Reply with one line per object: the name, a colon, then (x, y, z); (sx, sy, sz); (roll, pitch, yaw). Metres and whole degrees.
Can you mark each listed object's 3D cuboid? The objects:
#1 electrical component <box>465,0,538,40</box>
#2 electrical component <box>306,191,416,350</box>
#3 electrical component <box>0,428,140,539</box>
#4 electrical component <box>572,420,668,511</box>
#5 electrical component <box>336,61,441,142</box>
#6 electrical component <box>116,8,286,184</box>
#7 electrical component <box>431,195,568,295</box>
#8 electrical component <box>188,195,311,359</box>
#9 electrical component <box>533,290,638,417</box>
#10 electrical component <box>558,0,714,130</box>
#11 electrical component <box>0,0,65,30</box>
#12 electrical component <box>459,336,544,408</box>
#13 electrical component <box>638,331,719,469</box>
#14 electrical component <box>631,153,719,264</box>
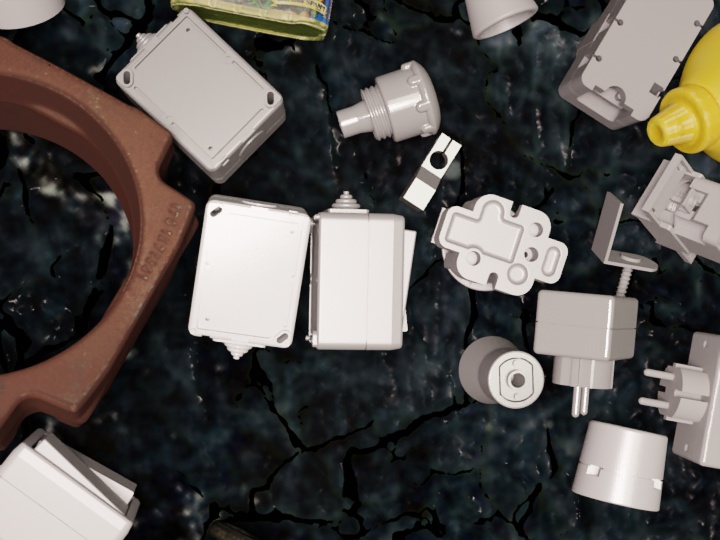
electrical component: (0.080, -0.185, 0.680); (0.044, 0.044, 0.065); (-23, 88, -6)
electrical component: (0.000, 0.000, 0.661); (0.061, 0.062, 0.096); (1, 90, -7)
electrical component: (-0.173, 0.143, 0.640); (0.096, 0.062, 0.061); (38, 86, -6)
electrical component: (0.167, 0.124, 0.687); (0.055, 0.055, 0.047); (13, 85, -7)
electrical component: (0.017, -0.100, 0.672); (0.062, 0.048, 0.048); (-18, 93, 0)
electrical component: (-0.099, -0.107, 0.652); (0.096, 0.061, 0.061); (44, 85, 2)
electrical component: (0.083, -0.015, 0.673); (0.078, 0.057, 0.058); (19, 88, -7)
electrical component: (-0.068, 0.006, 0.656); (0.062, 0.061, 0.096); (8, 97, -7)
electrical component: (0.140, 0.053, 0.670); (0.047, 0.066, 0.076); (5, 90, 27)
electrical component: (0.173, -0.140, 0.684); (0.050, 0.056, 0.089); (31, 87, -6)
electrical component: (-0.243, -0.154, 0.634); (0.138, 0.052, 0.073); (-2, 132, 2)
electrical component: (0.090, 0.065, 0.670); (0.044, 0.065, 0.044); (0, 90, -7)
electrical component: (0.218, 0.081, 0.696); (0.076, 0.047, 0.083); (11, 89, -7)
electrical component: (0.216, -0.034, 0.680); (0.081, 0.064, 0.042); (34, 85, -47)
